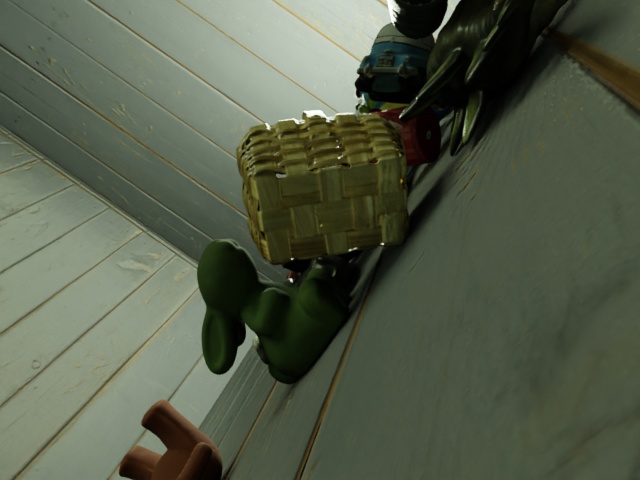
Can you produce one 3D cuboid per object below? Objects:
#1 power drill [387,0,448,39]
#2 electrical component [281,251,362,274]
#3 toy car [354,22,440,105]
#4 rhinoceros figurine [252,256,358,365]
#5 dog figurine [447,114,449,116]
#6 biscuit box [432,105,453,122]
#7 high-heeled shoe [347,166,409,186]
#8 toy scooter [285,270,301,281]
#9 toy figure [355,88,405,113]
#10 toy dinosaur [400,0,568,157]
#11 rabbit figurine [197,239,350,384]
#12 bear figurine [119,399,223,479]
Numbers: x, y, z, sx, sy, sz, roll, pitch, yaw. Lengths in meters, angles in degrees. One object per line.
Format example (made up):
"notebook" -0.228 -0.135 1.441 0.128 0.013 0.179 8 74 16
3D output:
"power drill" 0.126 -0.313 0.525 0.232 0.086 0.207 26 -100 -83
"electrical component" -0.002 -0.002 0.780 0.115 0.058 0.134 -42 -37 17
"toy car" 0.109 -0.238 0.719 0.161 0.109 0.102 -7 -76 -64
"rhinoceros figurine" -0.020 0.093 0.729 0.190 0.073 0.112 -53 13 23
"dog figurine" 0.219 -0.293 1.076 0.191 0.108 0.219 -53 4 39
"biscuit box" 0.213 -0.254 0.825 0.059 0.063 0.202 -42 -3 -17
"high-heeled shoe" 0.074 -0.141 0.867 0.086 0.145 0.249 -24 10 1
"toy scooter" -0.049 0.120 0.991 0.184 0.075 0.135 -61 3 -29
"toy figure" 0.122 -0.210 0.911 0.082 0.180 0.089 -41 -24 20
"toy dinosaur" 0.164 -0.193 0.543 0.198 0.105 0.471 -63 -9 3
"rabbit figurine" -0.071 0.074 0.619 0.159 0.170 0.121 -54 1 15
"bear figurine" -0.189 0.288 0.585 0.120 0.132 0.196 -62 -7 19
